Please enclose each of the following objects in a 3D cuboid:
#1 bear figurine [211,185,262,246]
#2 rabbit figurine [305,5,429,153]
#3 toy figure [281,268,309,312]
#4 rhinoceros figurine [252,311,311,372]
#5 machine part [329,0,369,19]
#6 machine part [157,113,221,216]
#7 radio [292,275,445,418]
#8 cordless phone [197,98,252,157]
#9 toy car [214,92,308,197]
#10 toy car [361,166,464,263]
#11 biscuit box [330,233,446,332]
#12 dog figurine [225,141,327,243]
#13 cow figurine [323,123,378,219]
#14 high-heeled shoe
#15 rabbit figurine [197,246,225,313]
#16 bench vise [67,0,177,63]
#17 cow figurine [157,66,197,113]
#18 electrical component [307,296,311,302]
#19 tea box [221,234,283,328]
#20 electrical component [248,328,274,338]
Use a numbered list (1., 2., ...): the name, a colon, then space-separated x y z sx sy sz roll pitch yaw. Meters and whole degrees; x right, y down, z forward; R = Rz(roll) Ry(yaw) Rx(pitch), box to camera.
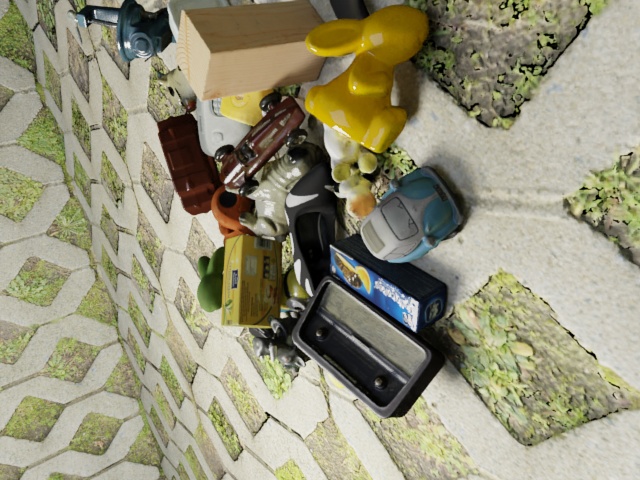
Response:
1. bear figurine: -0.161 -0.044 1.135 0.195 0.132 0.120 87 -163 -70
2. rabbit figurine: 0.065 -0.218 0.684 0.162 0.122 0.173 36 115 10
3. toy figure: -0.063 0.100 1.084 0.180 0.082 0.089 -9 100 60
4. rhinoceros figurine: -0.034 0.187 0.995 0.073 0.190 0.112 -7 76 58
5. machine part: 0.038 -0.331 0.728 0.084 0.039 0.139 -23 86 53
6. machine part: -0.277 -0.162 1.178 0.201 0.087 0.201 143 109 -83
7. radio: 0.069 0.170 0.859 0.230 0.073 0.131 35 93 35
8. cordless phone: -0.145 -0.220 1.036 0.184 0.089 0.146 21 126 28
9. toy car: -0.100 -0.150 0.861 0.202 0.053 0.089 -38 80 38
10. toy car: 0.108 -0.023 0.739 0.109 0.103 0.161 62 145 12
11. biscuit box: 0.100 0.061 0.834 0.203 0.063 0.059 33 134 43
12. dog figurine: -0.050 -0.078 0.954 0.191 0.121 0.172 -6 130 42
13. cow figurine: 0.043 -0.118 0.806 0.098 0.068 0.167 -125 25 -75
14. high-heeled shoe: -0.002 -0.003 0.897 0.248 0.086 0.145 105 148 -55
15. rabbit figurine: -0.202 0.094 1.178 0.121 0.170 0.159 -25 85 29
16. bench vise: -0.381 -0.441 1.091 0.128 0.241 0.224 101 178 -49
17. cow figurine: -0.285 -0.344 1.156 0.127 0.085 0.195 60 150 3
18. electrical component: 0.026 0.120 0.975 0.094 0.063 0.021 31 141 21
19. tea box: -0.129 0.082 1.027 0.068 0.098 0.169 -12 70 50
20. electrical component: -0.086 0.205 1.147 0.134 0.058 0.115 36 163 4
